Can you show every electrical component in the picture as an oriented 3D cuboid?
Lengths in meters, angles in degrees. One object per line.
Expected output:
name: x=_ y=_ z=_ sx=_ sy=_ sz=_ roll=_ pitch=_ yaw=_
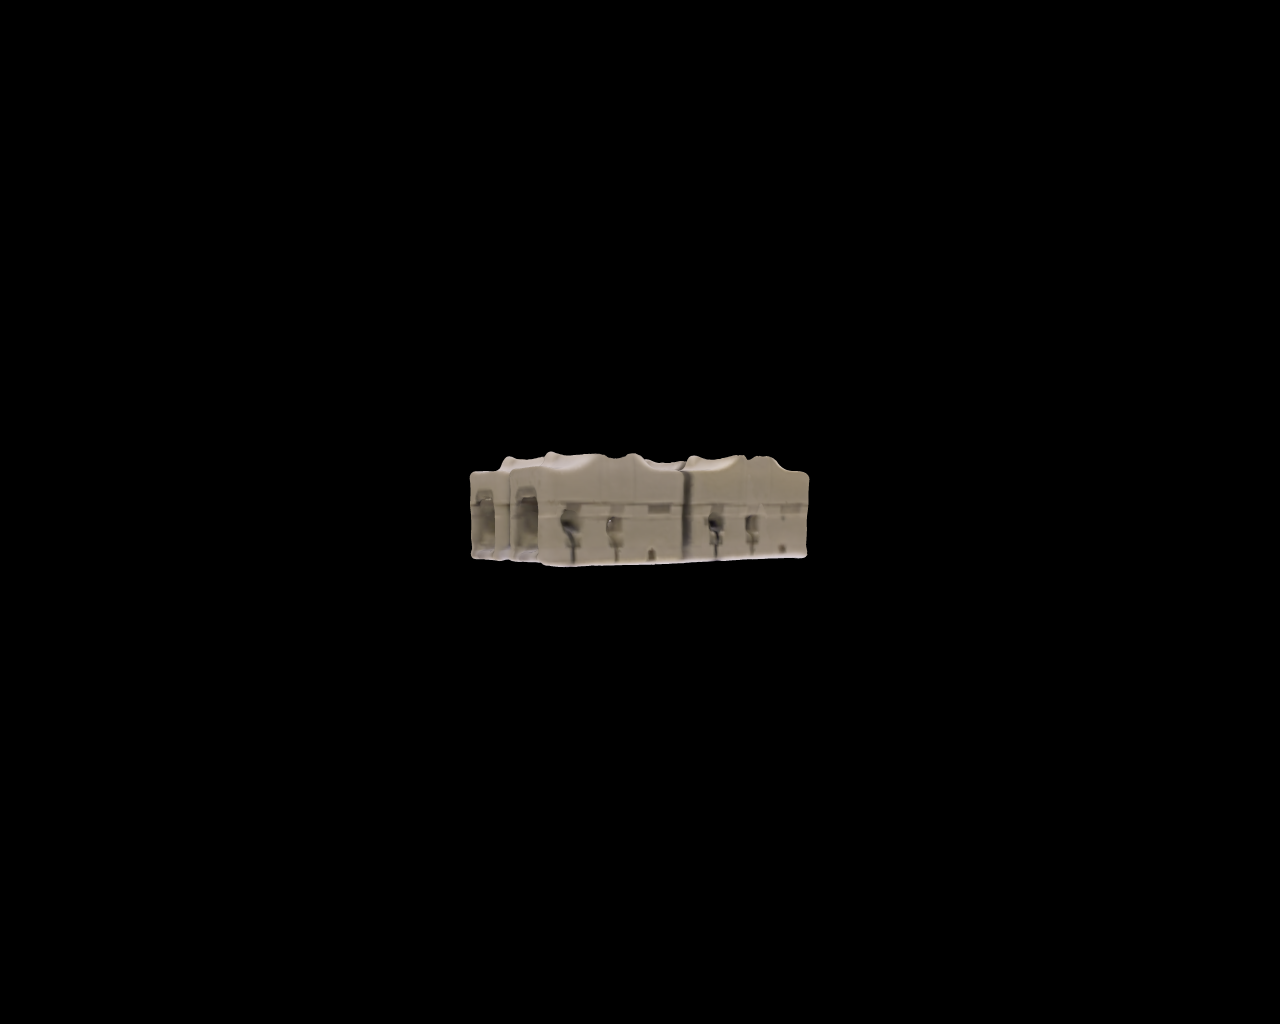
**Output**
electrical component: x=0.001 y=-0.003 z=0.650 sx=0.186 sy=0.060 sz=0.105 roll=0 pitch=0 yaw=-32
